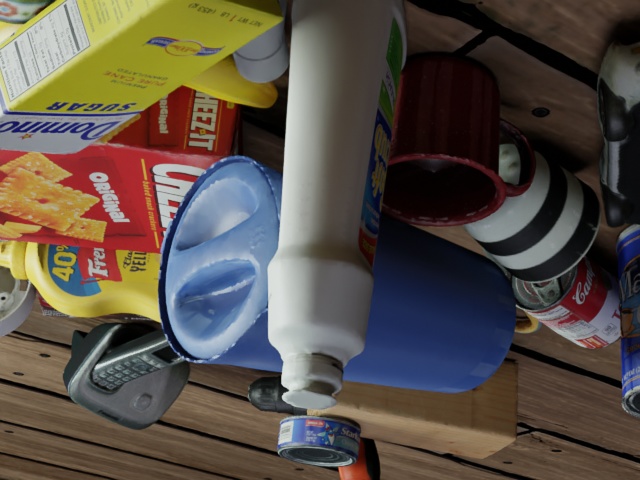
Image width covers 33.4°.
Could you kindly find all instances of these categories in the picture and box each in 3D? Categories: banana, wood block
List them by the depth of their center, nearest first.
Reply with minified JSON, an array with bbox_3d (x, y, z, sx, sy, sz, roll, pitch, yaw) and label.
[{"bbox_3d":[-0.122,-0.121,0.681,0.197,0.037,0.070,9,167,-4],"label":"banana"},{"bbox_3d":[0.098,0.165,1.142,0.206,0.091,0.090,13,153,-12],"label":"wood block"}]

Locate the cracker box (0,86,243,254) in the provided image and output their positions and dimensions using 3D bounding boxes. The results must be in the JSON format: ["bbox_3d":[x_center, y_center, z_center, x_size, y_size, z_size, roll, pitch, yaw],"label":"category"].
[{"bbox_3d":[-0.166,-0.053,0.783,0.213,0.072,0.164,6,154,-1],"label":"cracker box"}]

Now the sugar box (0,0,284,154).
[{"bbox_3d":[-0.117,-0.103,0.596,0.176,0.048,0.093,-29,165,30],"label":"sugar box"}]

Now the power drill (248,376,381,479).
[{"bbox_3d":[0.005,0.231,1.189,0.184,0.187,0.057,0,141,5],"label":"power drill"}]

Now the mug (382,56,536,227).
[{"bbox_3d":[0.087,-0.063,0.697,0.117,0.081,0.093,12,153,-10],"label":"mug"}]

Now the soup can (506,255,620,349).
[{"bbox_3d":[0.213,0.046,0.903,0.069,0.068,0.102,-18,145,39],"label":"soup can"}]

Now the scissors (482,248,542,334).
[{"bbox_3d":[0.194,0.039,0.954,0.096,0.016,0.201,-1,153,11],"label":"scissors"}]

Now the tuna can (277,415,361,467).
[{"bbox_3d":[-0.001,0.210,1.111,0.086,0.033,0.086,6,155,3],"label":"tuna can"}]

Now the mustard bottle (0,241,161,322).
[{"bbox_3d":[-0.182,0.019,0.902,0.191,0.096,0.058,5,155,3],"label":"mustard bottle"}]

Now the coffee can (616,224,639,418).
[{"bbox_3d":[0.288,0.063,0.841,0.103,0.140,0.103,5,154,2],"label":"coffee can"}]

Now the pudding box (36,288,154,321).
[{"bbox_3d":[-0.210,0.042,1.009,0.113,0.039,0.090,1,154,-7],"label":"pudding box"}]

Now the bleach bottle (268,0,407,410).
[{"bbox_3d":[0.008,-0.027,0.595,0.068,0.251,0.102,2,153,9],"label":"bleach bottle"}]

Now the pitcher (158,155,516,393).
[{"bbox_3d":[0.014,0.034,0.745,0.242,0.149,0.145,17,134,-37],"label":"pitcher"}]
